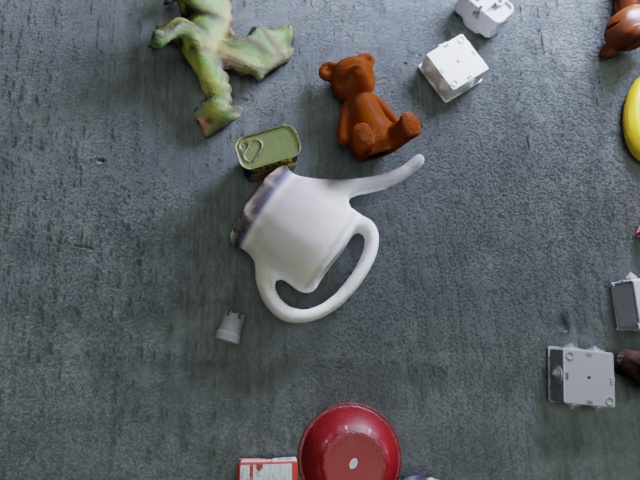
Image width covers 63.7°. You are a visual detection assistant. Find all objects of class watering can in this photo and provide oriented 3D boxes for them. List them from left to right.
[{"bbox_3d":[0.003,-0.042,0.827,0.225,0.103,0.351,33,77,5],"label":"watering can"}]

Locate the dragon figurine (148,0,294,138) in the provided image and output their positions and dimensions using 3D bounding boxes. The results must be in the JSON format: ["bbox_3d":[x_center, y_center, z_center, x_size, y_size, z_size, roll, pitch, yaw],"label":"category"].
[{"bbox_3d":[-0.162,-0.383,0.919,0.242,0.121,0.414,20,77,-17],"label":"dragon figurine"}]

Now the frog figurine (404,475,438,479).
[{"bbox_3d":[0.138,0.429,0.742,0.137,0.125,0.157,26,114,-10],"label":"frog figurine"}]
